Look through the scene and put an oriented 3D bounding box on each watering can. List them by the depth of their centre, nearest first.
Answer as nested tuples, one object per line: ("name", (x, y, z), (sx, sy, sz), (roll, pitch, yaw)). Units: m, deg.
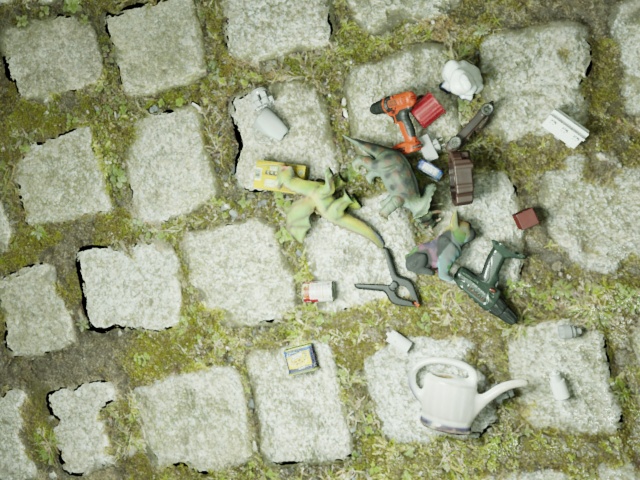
("watering can", (0.434, 0.480, 1.555), (0.348, 0.224, 0.104), (8, 1, 20))

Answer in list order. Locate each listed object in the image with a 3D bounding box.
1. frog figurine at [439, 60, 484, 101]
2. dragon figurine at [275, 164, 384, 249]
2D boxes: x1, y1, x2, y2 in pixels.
("frog figurine", (0.433, -0.494, 1.564), (0.122, 0.138, 0.159), (-44, -7, 6))
("dragon figurine", (0.005, -0.083, 1.642), (0.242, 0.408, 0.123), (-33, 8, 9))
